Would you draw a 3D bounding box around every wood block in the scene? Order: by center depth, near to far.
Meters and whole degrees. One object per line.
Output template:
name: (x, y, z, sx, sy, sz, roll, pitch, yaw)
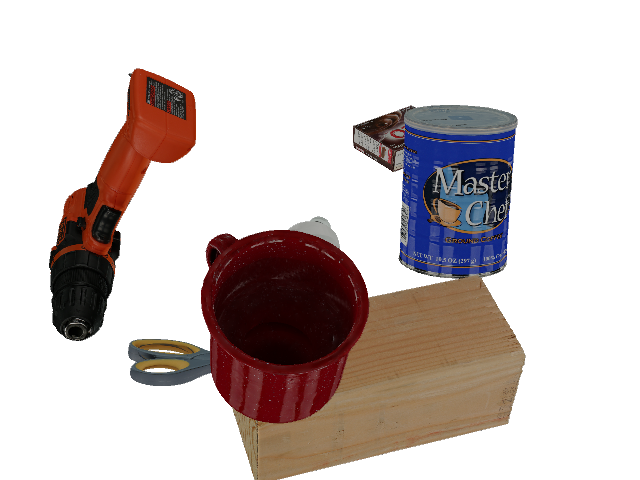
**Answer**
wood block: (0.039, 0.104, 0.820, 0.206, 0.090, 0.091, -10, 45, -14)

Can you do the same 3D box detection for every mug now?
mug: (-0.031, 0.046, 0.624, 0.093, 0.117, 0.081, -33, -25, -25)

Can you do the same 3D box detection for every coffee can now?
coffee can: (0.126, -0.047, 0.991, 0.103, 0.140, 0.103, 1, 18, 0)

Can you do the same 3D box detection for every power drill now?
power drill: (-0.166, -0.032, 0.867, 0.057, 0.188, 0.184, 23, 29, -24)

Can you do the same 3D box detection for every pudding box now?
pudding box: (0.114, -0.142, 1.474, 0.113, 0.039, 0.090, -24, 40, -29)

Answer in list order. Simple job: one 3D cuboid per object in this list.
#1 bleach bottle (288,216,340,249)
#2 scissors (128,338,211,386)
bleach bottle: (-0.041, 0.044, 1.274, 0.103, 0.068, 0.250, 5, 32, 15)
scissors: (-0.091, 0.122, 1.008, 0.202, 0.016, 0.096, 7, 17, 10)
